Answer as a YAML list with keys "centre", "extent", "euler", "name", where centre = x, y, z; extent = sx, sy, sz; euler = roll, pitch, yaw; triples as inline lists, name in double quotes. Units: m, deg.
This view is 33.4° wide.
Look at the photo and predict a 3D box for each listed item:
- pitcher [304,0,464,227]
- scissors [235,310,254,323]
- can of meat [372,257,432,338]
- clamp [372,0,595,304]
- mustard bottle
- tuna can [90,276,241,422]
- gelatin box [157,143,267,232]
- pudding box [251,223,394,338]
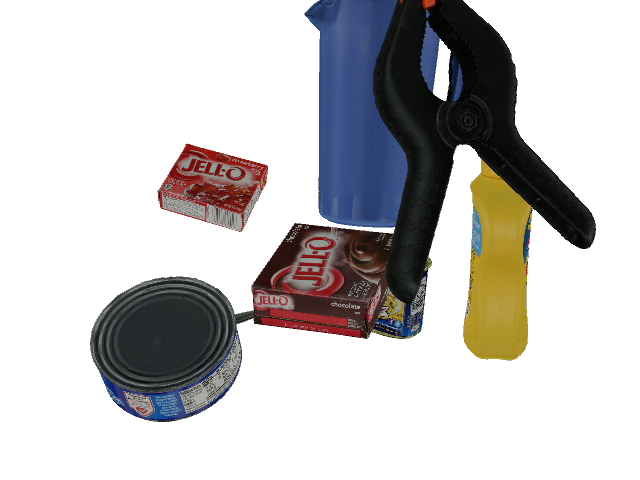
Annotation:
- centre: [0.068, -0.140, 1.147]
  extent: [0.149, 0.243, 0.144]
  euler: [7, 10, 25]
  name: "pitcher"
- centre: [-0.142, 0.111, 1.154]
  extent: [0.201, 0.016, 0.096]
  euler: [-6, 29, -23]
  name: "scissors"
- centre: [0.068, 0.055, 1.181]
  extent: [0.102, 0.084, 0.057]
  euler: [16, 25, 27]
  name: "can of meat"
- centre: [0.066, -0.052, 0.568]
  extent: [0.120, 0.171, 0.039]
  euler: [-25, 1, -19]
  name: "clamp"
- centre: [0.159, 0.002, 0.943]
  extent: [0.058, 0.192, 0.096]
  euler: [2, 17, 8]
  name: "mustard bottle"
- centre: [-0.090, 0.064, 0.631]
  extent: [0.086, 0.086, 0.034]
  euler: [0, -44, 8]
  name: "tuna can"
- centre: [-0.106, -0.054, 1.051]
  extent: [0.089, 0.073, 0.030]
  euler: [16, -42, 9]
  name: "gelatin box"
- centre: [0.006, 0.029, 0.820]
  extent: [0.090, 0.039, 0.113]
  euler: [7, 26, 14]
  name: "pudding box"
